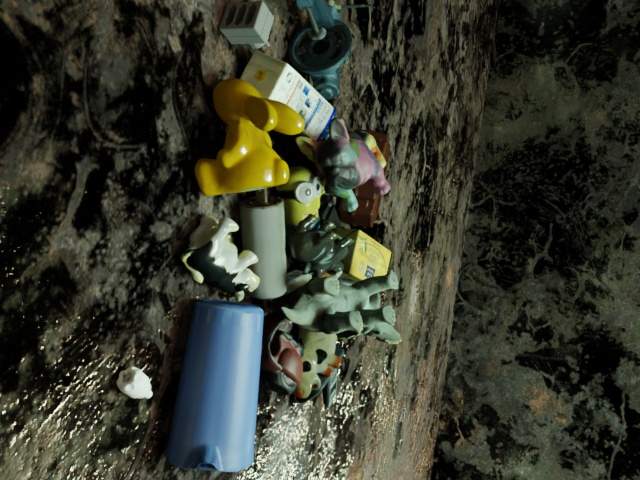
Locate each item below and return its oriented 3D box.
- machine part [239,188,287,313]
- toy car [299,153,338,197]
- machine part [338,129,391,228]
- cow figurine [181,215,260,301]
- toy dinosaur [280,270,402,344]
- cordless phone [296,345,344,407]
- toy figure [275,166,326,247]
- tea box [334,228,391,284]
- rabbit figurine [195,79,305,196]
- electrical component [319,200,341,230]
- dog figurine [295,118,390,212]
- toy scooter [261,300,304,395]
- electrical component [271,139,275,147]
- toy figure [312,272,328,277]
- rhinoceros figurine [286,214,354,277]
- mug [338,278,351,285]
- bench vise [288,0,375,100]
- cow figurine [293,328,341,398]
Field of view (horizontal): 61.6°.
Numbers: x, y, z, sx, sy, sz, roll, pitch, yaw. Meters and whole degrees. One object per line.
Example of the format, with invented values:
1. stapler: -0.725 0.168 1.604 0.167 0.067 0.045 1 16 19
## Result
1. machine part: -0.098 0.013 0.935 0.079 0.079 0.243 -37 130 -57
2. toy car: 0.000 -0.149 1.118 0.202 0.053 0.089 15 91 -65
3. machine part: 0.106 -0.139 1.248 0.201 0.087 0.201 69 33 -78
4. cow figurine: -0.151 0.046 0.842 0.098 0.068 0.167 -59 144 -30
5. toy dinosaur: 0.020 0.130 1.024 0.404 0.192 0.131 11 64 -44
6. cordless phone: -0.002 0.339 1.238 0.146 0.089 0.184 -51 146 -48
7. toy figure: -0.043 -0.053 1.030 0.082 0.089 0.179 -60 157 -52
8. tea box: 0.087 0.044 1.186 0.169 0.068 0.098 28 71 -55
9. rabbit figurine: -0.113 -0.158 0.796 0.122 0.162 0.173 -9 88 -52
10. electrical component: -0.002 -0.003 1.156 0.134 0.058 0.114 -68 150 -28
11. dog figurine: 0.039 -0.159 0.981 0.219 0.108 0.191 42 33 -53
12. toy scooter: -0.085 0.195 1.006 0.183 0.075 0.135 49 49 -34
13. electrical component: -0.106 -0.142 0.932 0.094 0.021 0.063 -37 131 -56
14. toy figure: 0.010 0.077 1.201 0.154 0.058 0.064 -58 180 -41
15. rhinoceros figurine: 0.005 0.023 1.002 0.112 0.073 0.190 -54 155 1
16. mug: 0.040 0.132 1.264 0.107 0.081 0.109 -61 149 -24
17. bench vise: 0.003 -0.389 0.980 0.240 0.129 0.223 51 49 -63
18. cow figurine: -0.024 0.239 1.130 0.085 0.127 0.195 120 -13 -45
